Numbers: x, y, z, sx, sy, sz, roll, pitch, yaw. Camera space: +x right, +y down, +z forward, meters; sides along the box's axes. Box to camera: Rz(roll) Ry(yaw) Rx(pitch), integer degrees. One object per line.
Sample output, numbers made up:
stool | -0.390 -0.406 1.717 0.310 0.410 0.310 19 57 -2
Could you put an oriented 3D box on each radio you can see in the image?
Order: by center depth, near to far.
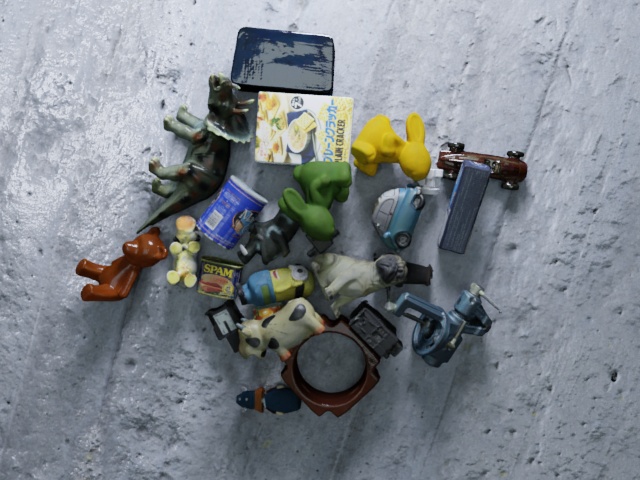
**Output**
radio | -0.080 -0.400 1.219 0.230 0.073 0.131 6 94 1

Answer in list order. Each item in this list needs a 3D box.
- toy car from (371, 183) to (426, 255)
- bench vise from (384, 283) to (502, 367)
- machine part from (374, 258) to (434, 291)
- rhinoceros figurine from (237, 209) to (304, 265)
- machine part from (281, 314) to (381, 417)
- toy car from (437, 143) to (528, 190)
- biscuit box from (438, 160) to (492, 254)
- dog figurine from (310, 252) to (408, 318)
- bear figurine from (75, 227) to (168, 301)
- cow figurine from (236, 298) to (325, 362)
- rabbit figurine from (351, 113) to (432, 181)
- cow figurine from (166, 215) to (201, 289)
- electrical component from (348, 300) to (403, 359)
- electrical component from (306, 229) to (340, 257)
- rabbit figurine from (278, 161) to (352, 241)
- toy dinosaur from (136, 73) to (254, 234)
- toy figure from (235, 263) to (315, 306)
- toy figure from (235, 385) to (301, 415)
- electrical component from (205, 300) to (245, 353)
toy car | 0.167 -0.056 1.201 0.103 0.109 0.161 17 111 0
bench vise | 0.260 0.173 1.207 0.240 0.129 0.223 26 115 -17
machine part | 0.194 0.080 1.256 0.139 0.039 0.084 1 86 5
rhinoceros figurine | -0.109 -0.010 1.248 0.190 0.073 0.112 -44 92 5
machine part | 0.025 0.290 1.256 0.201 0.087 0.201 -44 90 7
toy car | 0.370 -0.169 1.221 0.202 0.053 0.089 10 97 2
biscuit box | 0.322 -0.074 1.201 0.063 0.059 0.202 15 111 3
dog figurine | 0.086 0.065 1.223 0.191 0.121 0.172 -27 58 -6
bear figurine | -0.450 0.052 1.235 0.196 0.132 0.120 -45 52 20
cow figurine | -0.098 0.197 1.180 0.195 0.085 0.127 -36 91 8
rabbit figurine | 0.175 -0.197 1.198 0.173 0.121 0.162 32 72 20
cow figurine | -0.313 0.030 1.259 0.068 0.098 0.167 5 80 -7
electrical component | 0.131 0.207 1.229 0.134 0.115 0.058 44 99 -1
electrical component | -0.003 -0.004 1.268 0.094 0.021 0.063 -41 91 6
rabbit figurine | -0.008 -0.084 1.177 0.159 0.121 0.170 9 70 -11
toy dinosaur | -0.275 -0.177 1.229 0.192 0.131 0.404 20 101 2
toy figure | -0.101 0.107 1.245 0.180 0.089 0.082 -16 57 -5
toy figure | -0.123 0.384 1.285 0.155 0.064 0.057 -1 132 8
electrical component | -0.213 0.205 1.281 0.075 0.048 0.119 -32 92 5
